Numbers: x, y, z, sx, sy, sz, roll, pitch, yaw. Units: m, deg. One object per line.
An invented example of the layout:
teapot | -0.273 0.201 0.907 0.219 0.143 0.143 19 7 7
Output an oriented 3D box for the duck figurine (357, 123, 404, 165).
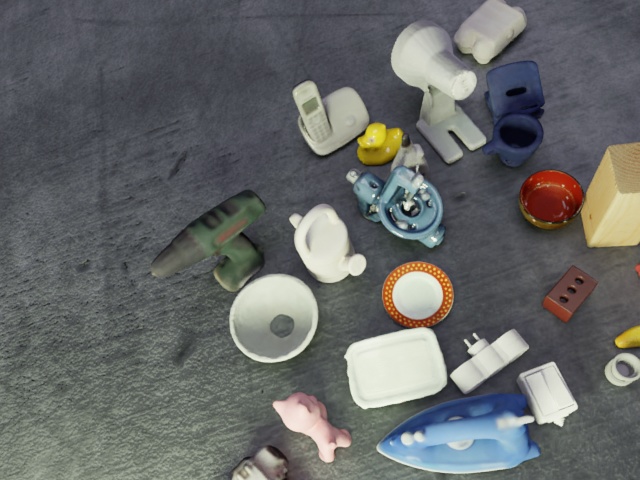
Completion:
duck figurine | 0.123 -0.209 1.177 0.104 0.086 0.077 -24 64 0

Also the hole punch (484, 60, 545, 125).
hole punch | 0.396 -0.297 1.159 0.108 0.091 0.101 -13 64 6

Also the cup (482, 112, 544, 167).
cup | 0.367 -0.179 1.110 0.118 0.095 0.091 -26 64 -1

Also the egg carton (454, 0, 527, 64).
egg carton | 0.372 -0.457 1.248 0.107 0.069 0.150 40 79 24

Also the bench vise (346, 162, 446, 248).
bench vise | 0.129 -0.076 1.042 0.207 0.220 0.121 15 70 17

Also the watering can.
watering can | 0.011 0.002 1.045 0.172 0.194 0.101 15 70 17

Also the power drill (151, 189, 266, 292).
power drill | -0.186 0.017 1.070 0.075 0.209 0.230 40 79 24

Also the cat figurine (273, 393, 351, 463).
cat figurine | -0.014 0.305 0.958 0.067 0.118 0.127 -45 66 -10

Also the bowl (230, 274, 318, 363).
bowl | -0.078 0.151 1.063 0.167 0.075 0.167 -4 66 9

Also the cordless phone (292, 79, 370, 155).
cordless phone | 0.019 -0.273 1.171 0.147 0.185 0.094 -35 64 -5

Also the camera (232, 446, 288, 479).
camera | -0.089 0.428 0.928 0.136 0.101 0.143 38 78 23

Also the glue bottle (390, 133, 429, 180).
glue bottle | 0.169 -0.152 1.094 0.078 0.173 0.037 -25 64 0

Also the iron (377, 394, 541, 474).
iron | 0.210 0.306 0.900 0.258 0.142 0.118 -12 65 6

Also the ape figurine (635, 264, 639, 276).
ape figurine | 0.583 0.052 0.966 0.076 0.092 0.078 17 71 18

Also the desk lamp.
desk lamp | 0.239 -0.295 1.122 0.118 0.214 0.203 -32 64 -4
